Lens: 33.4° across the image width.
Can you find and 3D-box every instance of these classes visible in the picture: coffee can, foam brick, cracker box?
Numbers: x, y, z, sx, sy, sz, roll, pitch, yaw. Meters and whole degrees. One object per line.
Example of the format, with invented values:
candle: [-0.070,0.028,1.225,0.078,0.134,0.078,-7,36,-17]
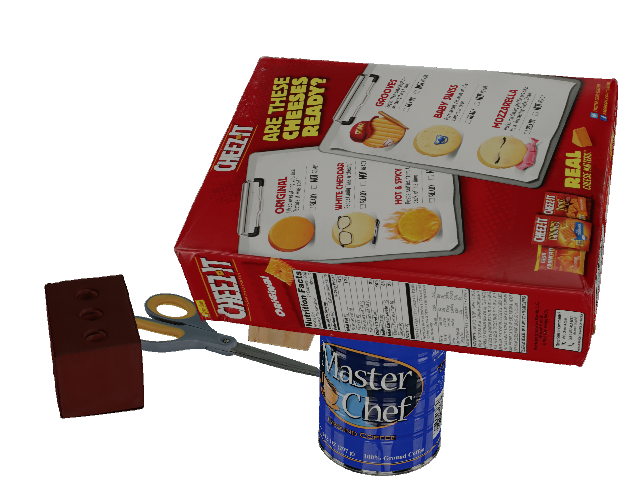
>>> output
coffee can: [0.049,0.100,0.851,0.103,0.140,0.103,0,25,0]
foam brick: [-0.144,0.066,0.674,0.053,0.051,0.078,-6,34,-17]
cracker box: [0.049,-0.022,0.594,0.214,0.164,0.072,5,-42,15]

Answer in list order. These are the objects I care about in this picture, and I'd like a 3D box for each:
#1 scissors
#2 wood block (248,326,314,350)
scissors: [-0.095,0.088,1.024,0.202,0.016,0.096,7,30,2]
wood block: [-0.043,0.036,1.489,0.090,0.206,0.090,9,22,7]
